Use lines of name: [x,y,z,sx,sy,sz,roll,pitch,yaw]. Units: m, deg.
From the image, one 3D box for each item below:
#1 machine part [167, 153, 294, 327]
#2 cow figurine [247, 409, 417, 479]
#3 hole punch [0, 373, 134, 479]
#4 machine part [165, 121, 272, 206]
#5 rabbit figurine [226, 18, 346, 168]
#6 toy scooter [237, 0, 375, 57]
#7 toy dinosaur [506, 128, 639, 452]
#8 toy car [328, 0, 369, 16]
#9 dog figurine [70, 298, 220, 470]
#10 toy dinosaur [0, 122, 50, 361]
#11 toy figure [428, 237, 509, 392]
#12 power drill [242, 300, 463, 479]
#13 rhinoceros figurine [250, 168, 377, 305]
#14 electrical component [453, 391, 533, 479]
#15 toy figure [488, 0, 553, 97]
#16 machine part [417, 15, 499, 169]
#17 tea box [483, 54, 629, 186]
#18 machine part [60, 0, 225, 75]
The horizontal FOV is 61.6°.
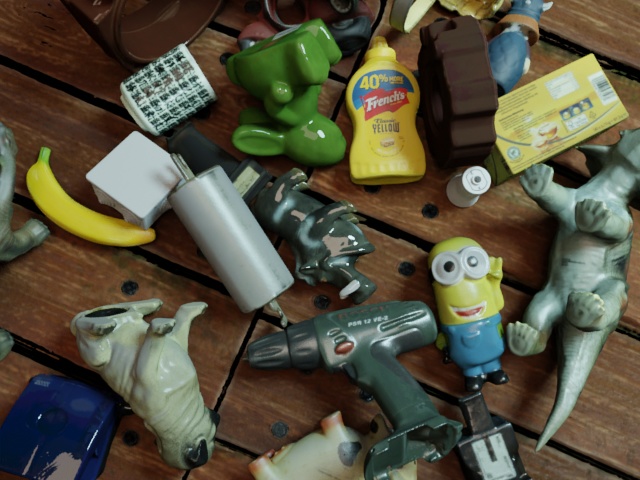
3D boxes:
machine part: [-0.106,0.000,0.647,0.079,0.079,0.243,-34,97,-5]
cow figurine: [0.030,0.267,0.628,0.195,0.085,0.127,-27,78,-6]
hole punch: [-0.306,0.223,0.630,0.142,0.092,0.115,14,79,5]
machine part: [-0.135,-0.097,0.698,0.139,0.039,0.084,36,92,2]
rabbit figurine: [-0.036,-0.157,0.660,0.159,0.121,0.170,-18,118,14]
toy scooter: [-0.025,-0.305,0.709,0.184,0.075,0.135,-12,81,3]
toy dinosaur: [0.322,0.035,0.641,0.192,0.131,0.404,4,100,-37]
toy car: [-0.008,-0.327,0.648,0.202,0.053,0.089,30,58,16]
dog figurine: [-0.210,0.175,0.635,0.173,0.121,0.190,2,98,26]
toy dinosaur: [-0.436,0.088,0.588,0.105,0.198,0.471,17,86,6]
toy figure: [0.177,0.087,0.656,0.082,0.089,0.180,-14,92,-16]
power drill: [0.044,0.163,0.605,0.232,0.207,0.085,-17,126,-11]
rhinoceros figurine: [-0.001,-0.002,0.667,0.190,0.073,0.112,42,83,5]
electrical component: [0.196,0.243,0.649,0.075,0.047,0.119,-23,83,-4]
toy figure: [0.253,-0.262,0.712,0.064,0.058,0.154,29,78,-13]
machine part: [0.159,-0.171,0.645,0.056,0.179,0.179,-10,83,1]
tea box: [0.287,-0.152,0.692,0.170,0.068,0.098,-25,83,-3]
machine part: [-0.197,-0.310,0.641,0.087,0.201,0.201,44,84,3]
